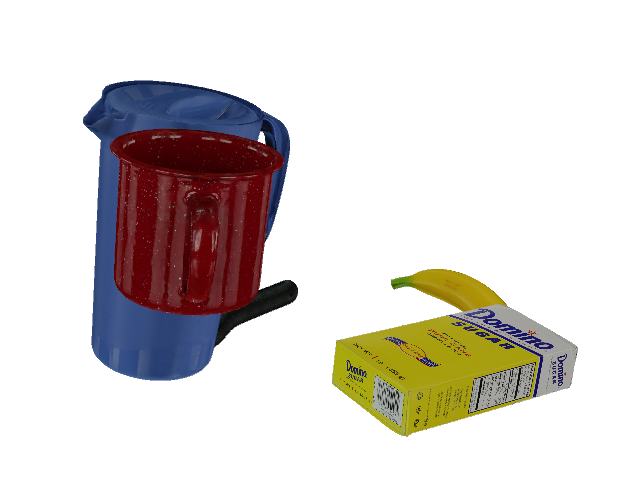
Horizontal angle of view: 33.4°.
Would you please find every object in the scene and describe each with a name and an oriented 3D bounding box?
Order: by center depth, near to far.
[{"bbox_3d":[-0.067,-0.006,0.573,0.093,0.081,0.117,2,20,-15],"label":"mug"},{"bbox_3d":[0.107,0.097,0.841,0.175,0.048,0.093,-12,28,-33],"label":"sugar box"},{"bbox_3d":[-0.122,-0.009,0.918,0.149,0.243,0.145,13,20,7],"label":"pitcher"},{"bbox_3d":[-0.105,0.081,1.105,0.120,0.039,0.171,-9,22,38],"label":"clamp"},{"bbox_3d":[0.159,0.076,1.120,0.069,0.037,0.198,-38,40,-14],"label":"banana"}]
